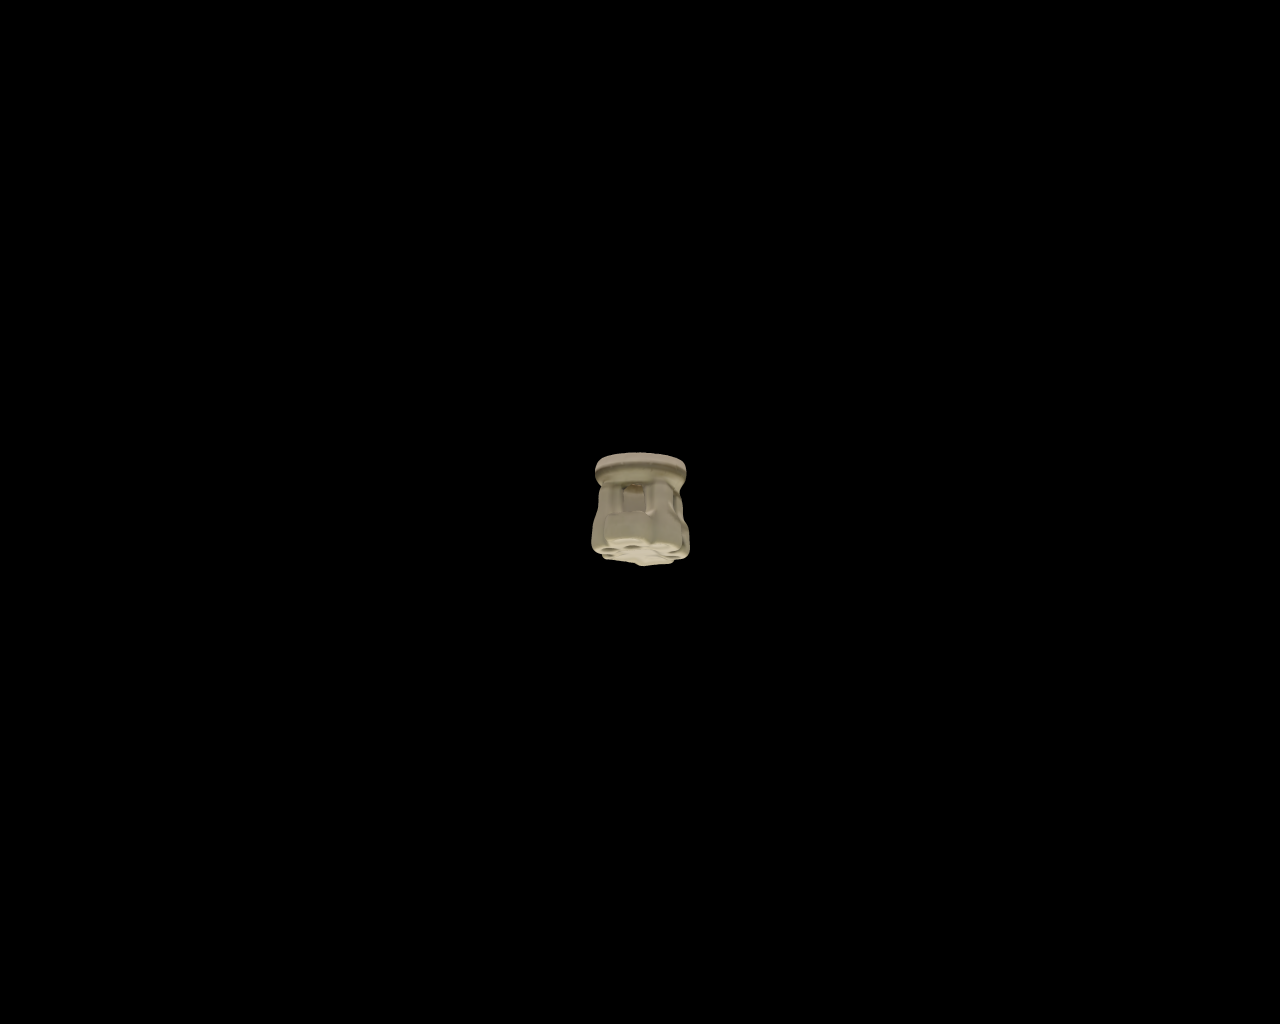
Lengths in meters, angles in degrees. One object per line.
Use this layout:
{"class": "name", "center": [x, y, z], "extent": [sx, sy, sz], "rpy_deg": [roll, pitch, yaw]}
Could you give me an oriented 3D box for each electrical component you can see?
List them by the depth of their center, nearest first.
{"class": "electrical component", "center": [0.001, -0.003, 0.650], "extent": [0.058, 0.057, 0.078], "rpy_deg": [-4, -14, 15]}
